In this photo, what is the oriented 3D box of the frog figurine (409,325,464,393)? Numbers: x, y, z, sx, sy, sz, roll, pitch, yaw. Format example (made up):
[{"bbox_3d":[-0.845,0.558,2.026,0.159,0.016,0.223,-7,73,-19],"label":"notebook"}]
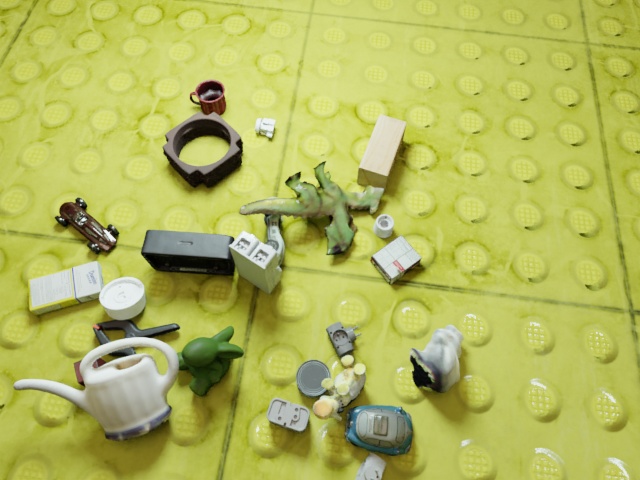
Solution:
[{"bbox_3d":[0.305,0.286,1.253,0.161,0.122,0.136,-26,100,-23],"label":"frog figurine"}]

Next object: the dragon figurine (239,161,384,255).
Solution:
[{"bbox_3d":[0.004,-0.071,1.416,0.415,0.120,0.244,-30,81,-25],"label":"dragon figurine"}]

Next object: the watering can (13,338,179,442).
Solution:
[{"bbox_3d":[-0.480,0.347,1.160,0.348,0.105,0.222,-17,100,-5],"label":"watering can"}]
